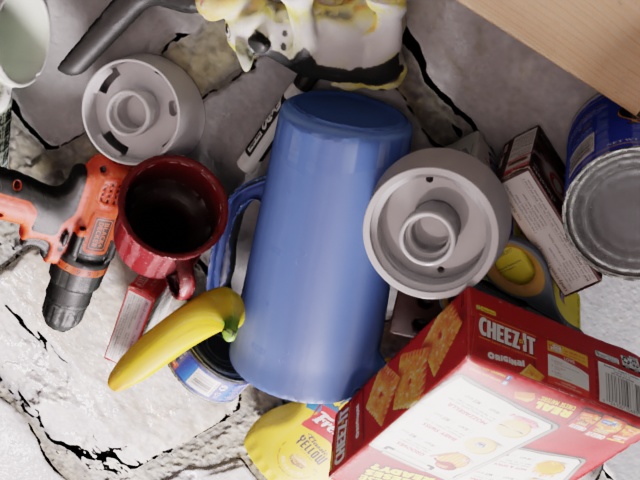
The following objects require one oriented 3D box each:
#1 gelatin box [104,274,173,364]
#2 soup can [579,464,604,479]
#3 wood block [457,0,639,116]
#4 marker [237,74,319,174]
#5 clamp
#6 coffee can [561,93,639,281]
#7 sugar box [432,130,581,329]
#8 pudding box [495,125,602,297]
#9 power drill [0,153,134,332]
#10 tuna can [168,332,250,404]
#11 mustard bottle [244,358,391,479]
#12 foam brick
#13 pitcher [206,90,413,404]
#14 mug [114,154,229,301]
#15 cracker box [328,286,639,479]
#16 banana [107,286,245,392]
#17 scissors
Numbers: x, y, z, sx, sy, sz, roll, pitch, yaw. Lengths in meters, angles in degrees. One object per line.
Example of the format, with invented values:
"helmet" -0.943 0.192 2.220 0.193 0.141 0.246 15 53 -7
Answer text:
"gelatin box" -0.164 0.065 0.993 0.030 0.073 0.089 26 120 4
"soup can" 0.197 0.180 0.956 0.069 0.068 0.102 -37 102 27
"wood block" 0.168 -0.193 0.768 0.206 0.090 0.091 32 119 -2
"marker" -0.033 -0.105 0.905 0.020 0.020 0.121 35 119 -4
"clamp" -0.138 -0.217 0.864 0.210 0.036 0.164 1 108 12
"coffee can" 0.234 -0.046 0.793 0.103 0.140 0.103 6 117 12
"sugar box" 0.154 0.005 0.867 0.048 0.093 0.176 -25 108 21
"pudding box" 0.184 -0.024 0.846 0.039 0.090 0.113 -31 104 27
"power drill" -0.271 -0.004 0.946 0.187 0.057 0.184 9 114 -34
"tuna can" -0.099 0.108 0.990 0.086 0.086 0.034 40 117 -6
"mustard bottle" 0.022 0.167 1.002 0.096 0.058 0.192 46 118 -4
"foam brick" 0.095 0.043 0.925 0.053 0.051 0.078 14 119 8
"pitcher" -0.006 0.001 0.895 0.149 0.145 0.243 2 115 -16
"mug" -0.129 -0.004 0.913 0.082 0.093 0.117 132 121 -64
"cracker box" 0.127 0.139 0.834 0.164 0.072 0.214 22 138 -16
"banana" -0.118 0.080 0.912 0.037 0.069 0.198 52 137 -7
"scissors" 0.194 0.058 0.821 0.202 0.016 0.096 17 116 3
